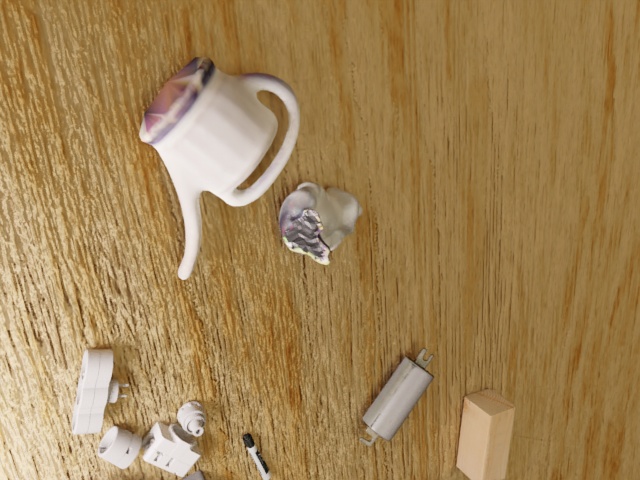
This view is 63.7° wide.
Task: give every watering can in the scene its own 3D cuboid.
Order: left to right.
[{"bbox_3d":[-0.173,-0.122,0.783,0.221,0.105,0.349,38,84,-31],"label":"watering can"}]

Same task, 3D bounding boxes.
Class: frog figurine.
[{"bbox_3d":[0.003,-0.046,0.922,0.135,0.122,0.163,60,38,-20],"label":"frog figurine"}]
